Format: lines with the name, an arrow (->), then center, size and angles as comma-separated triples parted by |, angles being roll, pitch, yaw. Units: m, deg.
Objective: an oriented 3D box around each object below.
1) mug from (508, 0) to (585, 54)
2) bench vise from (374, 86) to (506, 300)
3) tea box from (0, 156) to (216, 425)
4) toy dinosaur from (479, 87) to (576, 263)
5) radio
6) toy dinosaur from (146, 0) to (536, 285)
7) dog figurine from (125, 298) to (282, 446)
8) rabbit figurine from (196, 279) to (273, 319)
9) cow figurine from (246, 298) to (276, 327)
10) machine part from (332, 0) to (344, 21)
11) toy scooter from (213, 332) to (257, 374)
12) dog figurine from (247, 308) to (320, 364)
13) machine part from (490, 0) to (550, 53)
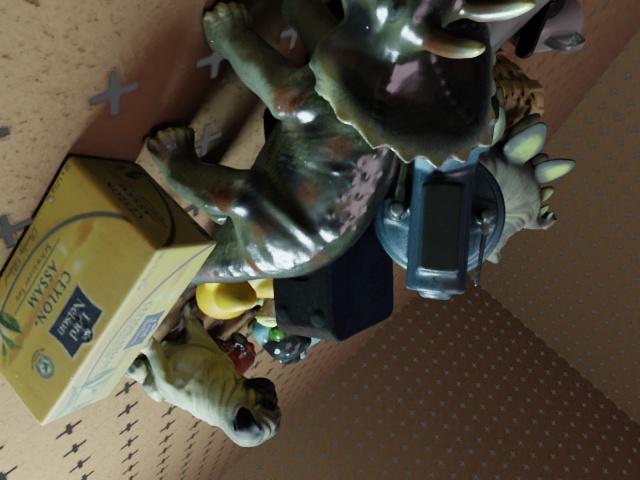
mug -> 0.352, -0.326, 0.841 | 0.107, 0.109, 0.080 | -23, 158, -26
bench vise -> 0.111, -0.061, 0.511 | 0.129, 0.223, 0.240 | -8, 178, 10
tea box -> -0.166, 0.035, 0.389 | 0.169, 0.098, 0.068 | -53, 164, 16
toy dinosaur -> 0.188, -0.090, 0.682 | 0.471, 0.105, 0.198 | 15, 125, -37
radio -> 0.013, -0.022, 0.528 | 0.131, 0.073, 0.229 | -18, 106, -55
toy dinosaur -> -0.015, -0.050, 0.397 | 0.131, 0.192, 0.404 | -23, 151, -50
dog figurine -> -0.140, 0.194, 0.675 | 0.121, 0.191, 0.172 | -38, 164, -26
rabbit figurine -> -0.074, 0.042, 0.623 | 0.173, 0.122, 0.162 | -30, 175, 15
cow figurine -> -0.060, 0.065, 0.721 | 0.068, 0.167, 0.098 | 126, -30, -73
machine part -> 0.046, -0.194, 0.485 | 0.139, 0.039, 0.084 | -37, 156, -26
toy scooter -> -0.152, 0.195, 0.860 | 0.135, 0.075, 0.183 | -37, 165, -29
dog figurine -> -0.005, 0.101, 0.935 | 0.219, 0.108, 0.191 | -47, 166, 6
machine part -> 0.205, -0.272, 0.631 | 0.243, 0.079, 0.079 | -44, 164, -8
